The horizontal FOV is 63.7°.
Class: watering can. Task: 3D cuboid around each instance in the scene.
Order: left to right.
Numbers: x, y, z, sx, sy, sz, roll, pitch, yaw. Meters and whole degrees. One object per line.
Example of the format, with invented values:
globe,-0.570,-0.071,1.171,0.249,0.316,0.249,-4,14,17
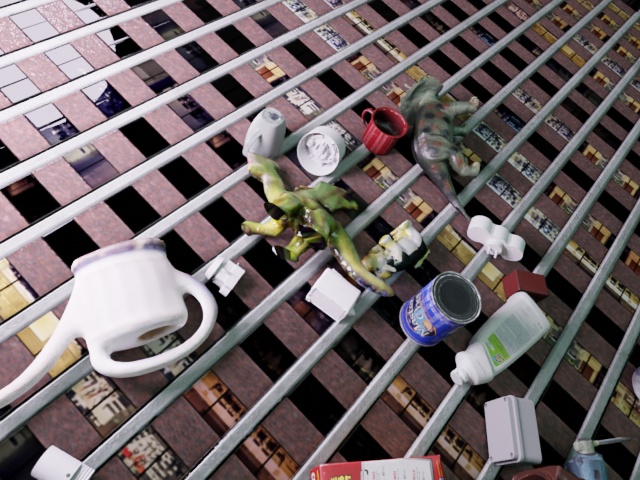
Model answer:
watering can,-0.344,0.118,0.824,0.350,0.102,0.228,-14,65,-26

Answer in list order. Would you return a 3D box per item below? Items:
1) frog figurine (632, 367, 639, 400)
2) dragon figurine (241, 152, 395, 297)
frog figurine,0.736,0.344,1.093,0.138,0.123,0.158,-16,104,-36
dragon figurine,0.003,-0.052,1.037,0.412,0.119,0.247,32,41,10
